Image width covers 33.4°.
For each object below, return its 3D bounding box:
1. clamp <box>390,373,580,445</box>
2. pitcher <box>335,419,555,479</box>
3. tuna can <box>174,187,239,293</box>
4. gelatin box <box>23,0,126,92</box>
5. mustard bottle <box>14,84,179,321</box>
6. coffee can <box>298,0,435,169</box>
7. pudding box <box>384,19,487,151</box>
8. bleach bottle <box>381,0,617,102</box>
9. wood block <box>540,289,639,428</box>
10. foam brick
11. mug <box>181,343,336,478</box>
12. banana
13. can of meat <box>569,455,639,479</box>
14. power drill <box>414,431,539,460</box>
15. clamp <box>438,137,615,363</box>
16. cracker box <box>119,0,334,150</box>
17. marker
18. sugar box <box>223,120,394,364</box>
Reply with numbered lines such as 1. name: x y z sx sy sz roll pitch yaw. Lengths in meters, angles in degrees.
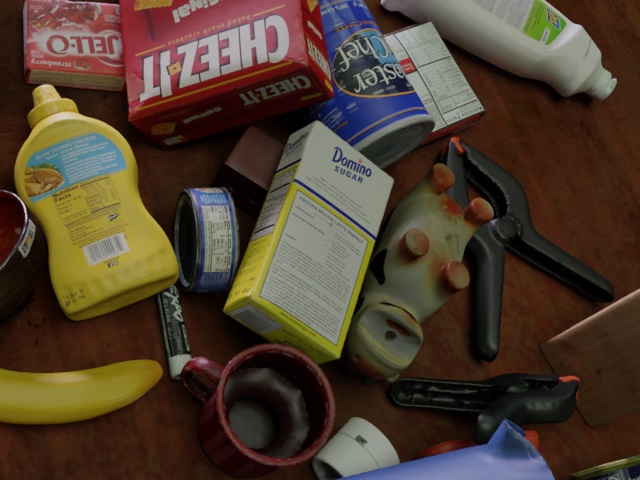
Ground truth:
1. clamp: 0.147 0.134 0.904 0.171 0.120 0.039 0 106 -43
2. pitcher: 0.052 0.233 0.757 0.243 0.145 0.149 -10 58 -1
3. tuna can: -0.092 0.000 0.856 0.033 0.086 0.086 -1 68 -20
4. gelatin box: -0.208 -0.169 0.917 0.089 0.030 0.073 2 67 -21
5. mustard bottle: -0.189 -0.039 0.848 0.096 0.058 0.192 -22 76 -10
6. coffee can: 0.025 -0.137 0.956 0.102 0.103 0.140 -22 77 -29
7. pudding box: 0.094 -0.149 1.028 0.089 0.039 0.113 -24 80 -30
8. bleach bottle: 0.191 -0.214 1.084 0.250 0.068 0.102 32 60 -9
9. wood block: 0.294 0.081 0.907 0.090 0.206 0.090 -25 78 -29
10. foam brick: -0.046 -0.052 0.919 0.078 0.053 0.051 32 59 -5
11. mug: -0.056 0.129 0.815 0.117 0.082 0.093 31 59 -7
12. banana: -0.215 0.103 0.788 0.197 0.037 0.069 14 64 -16
13. can of meat: 0.270 0.228 0.909 0.101 0.058 0.084 -1 68 -43
14. power drill: 0.157 0.253 0.861 0.184 0.057 0.187 -1 68 -23
15. clamp: 0.178 -0.003 0.997 0.164 0.036 0.210 -14 73 -27
16. cracker box: -0.087 -0.204 0.909 0.164 0.072 0.214 -15 67 17
17. marker: -0.121 0.052 0.860 0.020 0.020 0.121 -5 69 -24
18. sugar box: -0.006 0.001 0.853 0.093 0.048 0.176 36 53 -25
